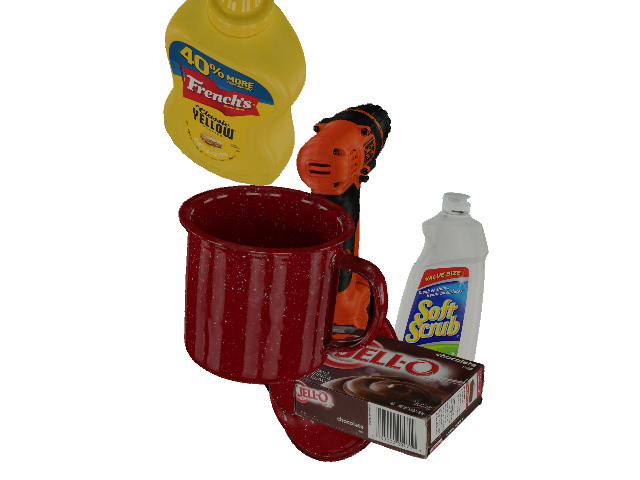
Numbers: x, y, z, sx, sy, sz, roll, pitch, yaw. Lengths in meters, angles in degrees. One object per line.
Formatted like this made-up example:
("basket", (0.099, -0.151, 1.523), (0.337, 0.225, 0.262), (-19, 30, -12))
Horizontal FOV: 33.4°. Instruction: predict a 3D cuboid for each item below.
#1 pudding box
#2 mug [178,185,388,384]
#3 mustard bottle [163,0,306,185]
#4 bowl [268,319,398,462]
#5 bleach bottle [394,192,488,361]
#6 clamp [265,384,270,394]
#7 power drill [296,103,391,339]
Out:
("pudding box", (0.050, 0.108, 0.778), (0.114, 0.039, 0.089), (16, 29, 30))
("mug", (-0.020, 0.026, 0.573), (0.117, 0.081, 0.093), (12, 24, 15))
("mustard bottle", (-0.058, -0.113, 0.714), (0.096, 0.058, 0.192), (30, -27, 7))
("bowl", (0.001, 0.131, 1.042), (0.162, 0.162, 0.055), (0, -18, 45))
("bleach bottle", (0.131, 0.070, 1.208), (0.103, 0.251, 0.068), (9, 14, 17))
("clamp", (-0.070, 0.125, 1.245), (0.210, 0.036, 0.164), (13, 21, 29))
("power drill", (0.025, -0.021, 0.940), (0.057, 0.188, 0.184), (4, 19, 18))
